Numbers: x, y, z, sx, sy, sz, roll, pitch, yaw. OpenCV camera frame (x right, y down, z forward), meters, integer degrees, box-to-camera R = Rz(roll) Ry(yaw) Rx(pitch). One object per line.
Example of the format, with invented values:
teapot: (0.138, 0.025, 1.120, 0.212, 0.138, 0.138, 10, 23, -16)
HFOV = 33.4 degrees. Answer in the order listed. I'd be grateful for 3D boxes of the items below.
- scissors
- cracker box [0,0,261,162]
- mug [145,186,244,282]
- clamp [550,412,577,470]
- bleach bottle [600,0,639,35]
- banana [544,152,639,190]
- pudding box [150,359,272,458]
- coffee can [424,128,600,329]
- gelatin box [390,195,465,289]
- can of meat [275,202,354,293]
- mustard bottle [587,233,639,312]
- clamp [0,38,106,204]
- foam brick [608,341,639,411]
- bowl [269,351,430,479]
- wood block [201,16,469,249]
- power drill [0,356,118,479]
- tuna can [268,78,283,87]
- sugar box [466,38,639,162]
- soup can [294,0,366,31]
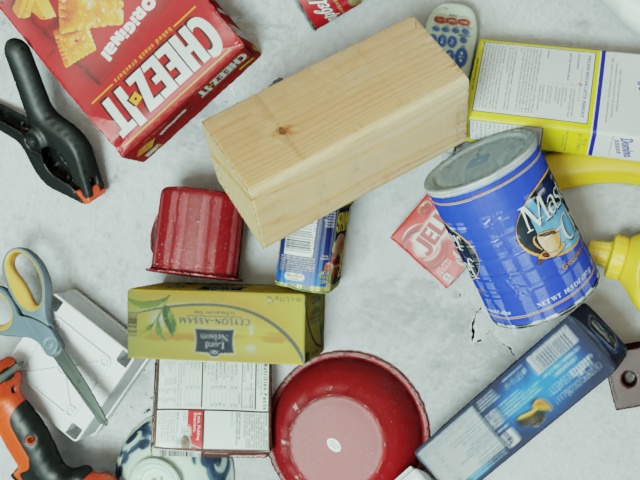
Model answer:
scissors: (-0.272, 0.103, 1.021, 0.096, 0.016, 0.202, -30, 72, 18)
cracker box: (-0.190, -0.209, 1.035, 0.164, 0.072, 0.214, -41, 83, 10)
mug: (-0.123, -0.006, 1.022, 0.117, 0.093, 0.081, 3, 85, 48)
clamp: (0.259, 0.232, 1.046, 0.036, 0.164, 0.210, -16, 130, 23)
bleach bottle: (0.312, -0.208, 0.936, 0.251, 0.068, 0.102, 26, 94, 12)
banana: (0.260, -0.055, 0.960, 0.198, 0.037, 0.069, 8, 91, 12)
pudding box: (-0.102, 0.158, 1.010, 0.113, 0.039, 0.090, 3, 69, -8)
coffee can: (0.165, -0.010, 0.916, 0.103, 0.103, 0.140, -26, 107, 11)
gelatin box: (0.121, -0.011, 0.993, 0.073, 0.030, 0.089, 42, 98, 8)
can of meat: (-0.006, 0.001, 0.984, 0.057, 0.102, 0.084, 8, 94, 9)
mustard bottle: (0.329, 0.033, 0.936, 0.192, 0.058, 0.096, 15, 101, 11)
clamp: (-0.282, -0.105, 1.062, 0.120, 0.039, 0.171, -23, 100, 49)
foam brick: (0.294, 0.116, 0.947, 0.078, 0.051, 0.053, -13, 88, 11)
bowl: (0.020, 0.187, 1.004, 0.162, 0.055, 0.162, 0, 90, 12)
wood block: (0.015, -0.093, 0.909, 0.206, 0.090, 0.091, -28, 59, -11)
power drill: (-0.298, 0.218, 1.037, 0.185, 0.057, 0.187, -30, 98, 30)
tuna can: (-0.040, -0.106, 0.998, 0.034, 0.086, 0.086, 27, 96, 8)
sugar box: (0.221, -0.124, 0.948, 0.176, 0.048, 0.093, 10, 63, 10)
soup can: (0.022, -0.250, 0.993, 0.102, 0.068, 0.068, -29, 85, 10)
